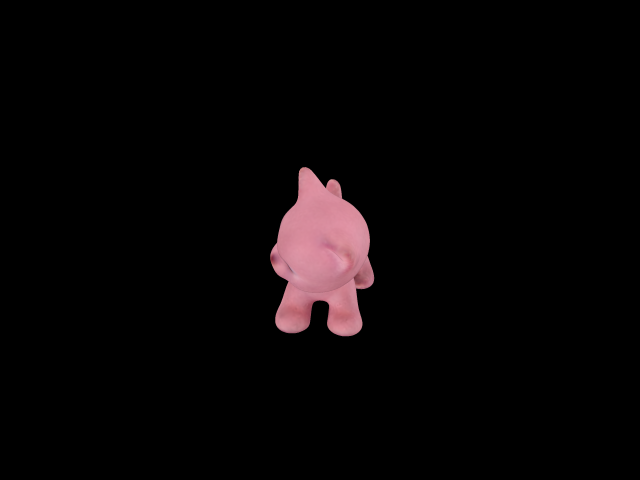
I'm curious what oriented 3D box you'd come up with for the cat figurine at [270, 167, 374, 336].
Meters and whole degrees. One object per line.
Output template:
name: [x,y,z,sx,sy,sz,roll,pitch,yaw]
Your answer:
cat figurine: [0.004,0.001,0.400,0.067,0.118,0.128,4,28,7]
